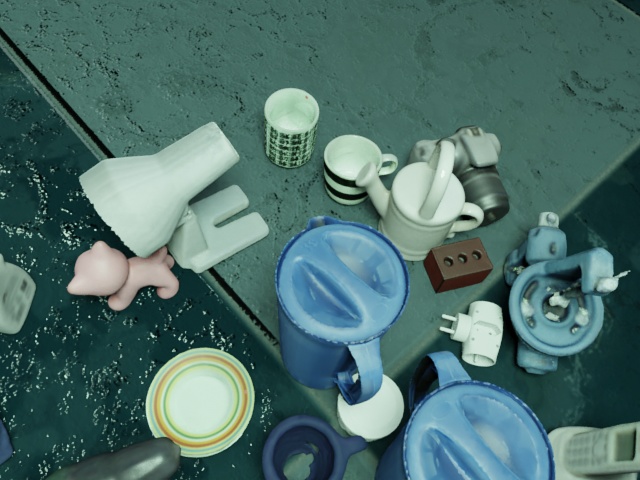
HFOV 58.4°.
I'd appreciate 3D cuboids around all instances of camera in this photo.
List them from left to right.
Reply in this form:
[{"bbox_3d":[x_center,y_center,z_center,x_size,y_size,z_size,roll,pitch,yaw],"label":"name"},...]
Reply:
[{"bbox_3d":[0.219,-0.094,0.861,0.143,0.101,0.136,-12,63,-12],"label":"camera"}]

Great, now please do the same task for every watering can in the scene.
[{"bbox_3d":[0.136,-0.057,0.779,0.173,0.194,0.101,-3,62,-7],"label":"watering can"}]

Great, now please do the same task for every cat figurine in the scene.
[{"bbox_3d":[-0.251,0.037,0.730,0.128,0.118,0.067,-17,65,-15],"label":"cat figurine"}]

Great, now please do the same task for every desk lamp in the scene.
[{"bbox_3d":[-0.175,-0.049,0.730,0.203,0.213,0.117,-30,69,-20],"label":"desk lamp"}]

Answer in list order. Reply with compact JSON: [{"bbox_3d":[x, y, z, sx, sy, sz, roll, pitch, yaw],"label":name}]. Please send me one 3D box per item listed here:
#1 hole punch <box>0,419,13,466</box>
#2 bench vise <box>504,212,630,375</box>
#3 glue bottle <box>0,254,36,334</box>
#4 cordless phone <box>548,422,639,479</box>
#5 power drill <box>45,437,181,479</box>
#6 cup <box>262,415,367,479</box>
[{"bbox_3d":[-0.416,0.217,0.631,0.109,0.091,0.101,-28,68,-19],"label":"hole punch"},{"bbox_3d":[0.294,0.045,0.726,0.121,0.220,0.207,-7,63,-9],"label":"bench vise"},{"bbox_3d":[-0.391,0.049,0.677,0.037,0.173,0.078,9,61,-1],"label":"glue bottle"},{"bbox_3d":[0.315,0.272,0.626,0.094,0.185,0.147,15,61,3],"label":"cordless phone"},{"bbox_3d":[-0.234,0.268,0.555,0.230,0.208,0.075,-23,66,-17],"label":"power drill"},{"bbox_3d":[-0.008,0.251,0.654,0.118,0.095,0.091,-12,64,-12],"label":"cup"}]
